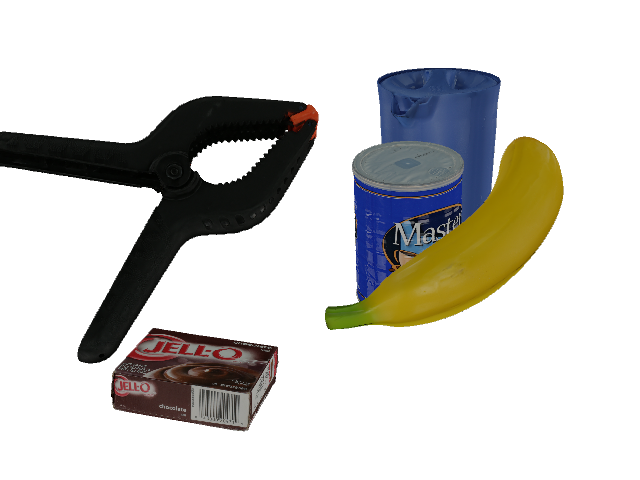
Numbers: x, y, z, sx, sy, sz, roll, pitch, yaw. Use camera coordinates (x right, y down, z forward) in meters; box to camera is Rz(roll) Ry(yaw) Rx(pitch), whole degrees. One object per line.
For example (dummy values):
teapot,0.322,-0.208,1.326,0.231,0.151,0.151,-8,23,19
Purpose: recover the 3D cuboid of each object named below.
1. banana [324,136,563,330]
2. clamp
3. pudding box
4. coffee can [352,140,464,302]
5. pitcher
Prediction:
banana,0.085,-0.008,0.556,0.070,0.037,0.197,17,39,35
clamp,-0.091,-0.025,0.669,0.209,0.164,0.036,-20,-19,-11
pudding box,-0.098,0.109,0.854,0.113,0.039,0.090,9,20,9
coffee can,0.083,-0.011,1.012,0.103,0.140,0.103,-2,28,1
pitcher,0.138,-0.071,1.202,0.149,0.243,0.145,-5,22,-9
